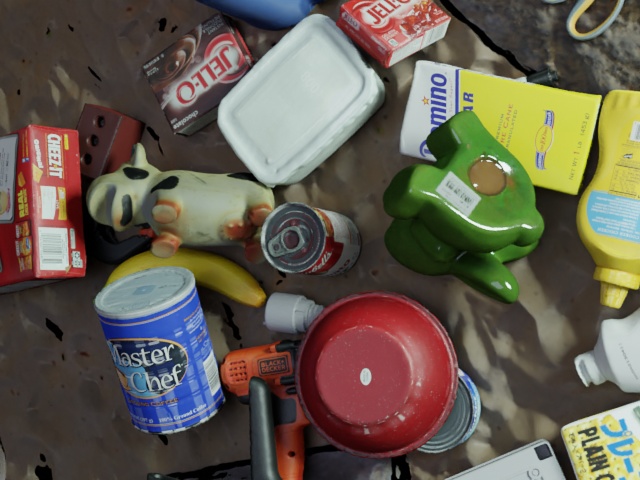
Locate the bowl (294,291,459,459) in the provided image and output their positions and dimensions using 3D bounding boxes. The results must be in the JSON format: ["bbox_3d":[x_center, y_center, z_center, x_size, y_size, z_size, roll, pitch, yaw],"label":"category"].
[{"bbox_3d":[0.047,0.127,1.002,0.162,0.055,0.162,-2,84,15],"label":"bowl"}]

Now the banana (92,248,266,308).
[{"bbox_3d":[-0.147,0.041,1.146,0.198,0.037,0.069,-2,72,18],"label":"banana"}]

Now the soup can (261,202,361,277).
[{"bbox_3d":[-0.007,0.001,1.057,0.069,0.102,0.068,-2,85,23],"label":"soup can"}]

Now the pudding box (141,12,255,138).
[{"bbox_3d":[-0.126,-0.178,1.156,0.114,0.039,0.090,-32,75,18],"label":"pudding box"}]

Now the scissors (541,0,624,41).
[{"bbox_3d":[0.277,-0.285,1.004,0.096,0.016,0.202,31,98,22],"label":"scissors"}]

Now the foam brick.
[{"bbox_3d":[-0.240,-0.107,1.193,0.053,0.051,0.078,21,94,23],"label":"foam brick"}]

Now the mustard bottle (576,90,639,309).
[{"bbox_3d":[0.284,-0.033,0.959,0.096,0.058,0.191,14,92,19],"label":"mustard bottle"}]

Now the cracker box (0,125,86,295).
[{"bbox_3d":[-0.350,-0.025,1.193,0.214,0.071,0.164,-12,80,42],"label":"cracker box"}]

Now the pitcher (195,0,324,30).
[{"bbox_3d":[-0.109,-0.295,1.047,0.149,0.242,0.145,-20,81,27],"label":"pitcher"}]

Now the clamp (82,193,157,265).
[{"bbox_3d":[-0.256,-0.004,1.201,0.172,0.039,0.120,14,101,26],"label":"clamp"}]

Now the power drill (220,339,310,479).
[{"bbox_3d":[-0.004,0.188,1.070,0.185,0.057,0.187,-12,80,22],"label":"power drill"}]

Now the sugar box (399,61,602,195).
[{"bbox_3d":[0.168,-0.108,1.007,0.176,0.048,0.093,14,103,16],"label":"sugar box"}]

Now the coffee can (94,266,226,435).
[{"bbox_3d":[-0.161,0.111,1.086,0.103,0.102,0.140,-3,114,23],"label":"coffee can"}]

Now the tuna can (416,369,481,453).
[{"bbox_3d":[0.111,0.161,1.033,0.086,0.033,0.086,-2,85,23],"label":"tuna can"}]

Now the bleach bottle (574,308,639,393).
[{"bbox_3d":[0.338,0.059,0.929,0.251,0.068,0.102,-28,76,21],"label":"bleach bottle"}]

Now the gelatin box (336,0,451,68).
[{"bbox_3d":[0.072,-0.216,1.050,0.073,0.089,0.030,45,147,19],"label":"gelatin box"}]

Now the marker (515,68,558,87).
[{"bbox_3d":[0.171,-0.141,1.037,0.121,0.020,0.020,-16,80,21],"label":"marker"}]

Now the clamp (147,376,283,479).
[{"bbox_3d":[-0.056,0.249,1.033,0.210,0.036,0.165,44,102,21],"label":"clamp"}]
